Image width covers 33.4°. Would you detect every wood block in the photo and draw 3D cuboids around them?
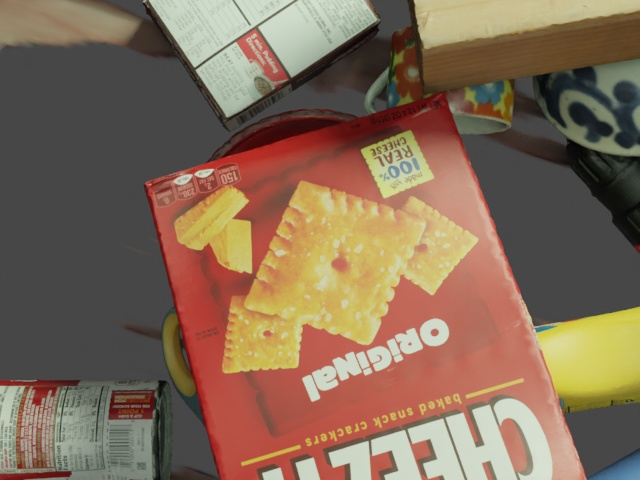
[{"bbox_3d":[0.144,-0.138,0.513,0.206,0.090,0.091,-9,84,5],"label":"wood block"}]

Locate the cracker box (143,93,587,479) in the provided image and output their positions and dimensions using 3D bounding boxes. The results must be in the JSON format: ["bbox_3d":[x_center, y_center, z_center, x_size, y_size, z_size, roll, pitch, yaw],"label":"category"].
[{"bbox_3d":[0.017,0.051,0.531,0.164,0.072,0.214,-16,71,-3],"label":"cracker box"}]

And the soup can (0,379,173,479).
[{"bbox_3d":[-0.139,0.114,0.616,0.102,0.068,0.068,0,90,-1],"label":"soup can"}]

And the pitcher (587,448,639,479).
[{"bbox_3d":[0.216,0.177,0.589,0.243,0.145,0.149,-32,101,-4],"label":"pitcher"}]

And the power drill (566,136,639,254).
[{"bbox_3d":[0.263,-0.049,0.628,0.187,0.057,0.184,-44,92,2],"label":"power drill"}]

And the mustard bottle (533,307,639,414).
[{"bbox_3d":[0.130,0.073,0.602,0.192,0.096,0.058,-11,78,10],"label":"mustard bottle"}]

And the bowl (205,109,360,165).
[{"bbox_3d":[-0.004,0.001,0.624,0.162,0.055,0.162,0,90,0],"label":"bowl"}]

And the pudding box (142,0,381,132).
[{"bbox_3d":[-0.034,-0.133,0.632,0.113,0.039,0.090,-34,89,-2],"label":"pudding box"}]

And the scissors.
[{"bbox_3d":[-0.061,0.122,0.623,0.016,0.096,0.202,-9,105,-39],"label":"scissors"}]
